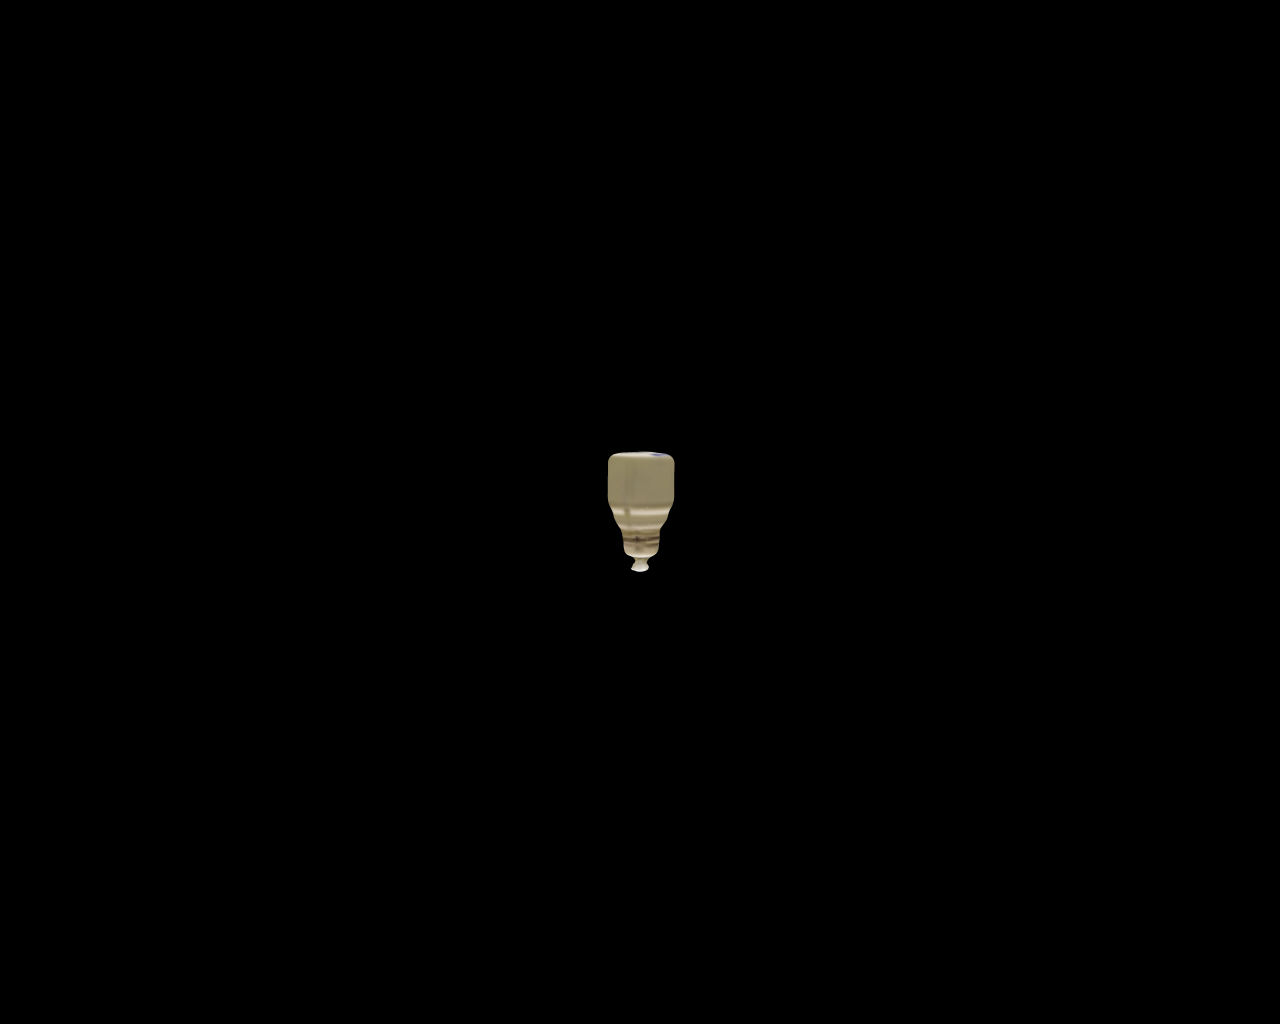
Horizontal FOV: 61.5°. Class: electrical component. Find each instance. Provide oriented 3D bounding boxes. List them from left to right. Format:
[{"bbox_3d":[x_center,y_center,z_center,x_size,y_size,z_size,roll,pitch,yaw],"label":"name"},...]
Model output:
[{"bbox_3d":[0.001,-0.003,0.650,0.040,0.078,0.040,0,4,0],"label":"electrical component"}]
